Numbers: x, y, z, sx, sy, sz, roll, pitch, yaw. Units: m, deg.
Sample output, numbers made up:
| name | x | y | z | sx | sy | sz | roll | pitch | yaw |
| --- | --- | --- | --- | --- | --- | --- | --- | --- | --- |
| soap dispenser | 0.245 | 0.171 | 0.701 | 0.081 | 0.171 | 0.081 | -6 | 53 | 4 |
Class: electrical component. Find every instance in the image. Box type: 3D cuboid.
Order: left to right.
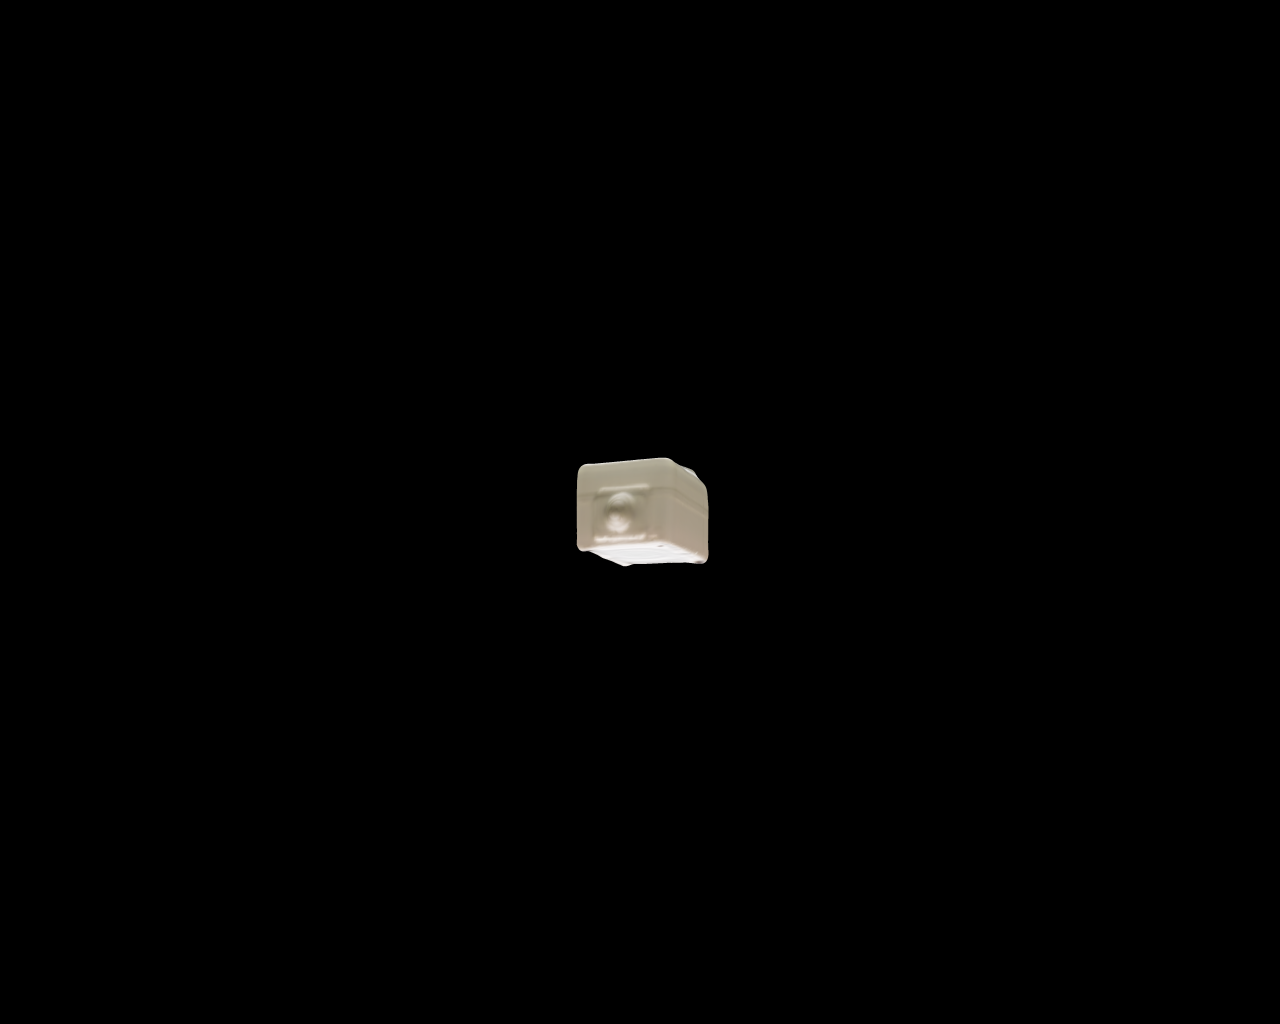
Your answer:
| name | x | y | z | sx | sy | sz | roll | pitch | yaw |
| --- | --- | --- | --- | --- | --- | --- | --- | --- | --- |
| electrical component | 0.001 | -0.003 | 0.650 | 0.062 | 0.061 | 0.096 | -4 | -12 | 19 |
